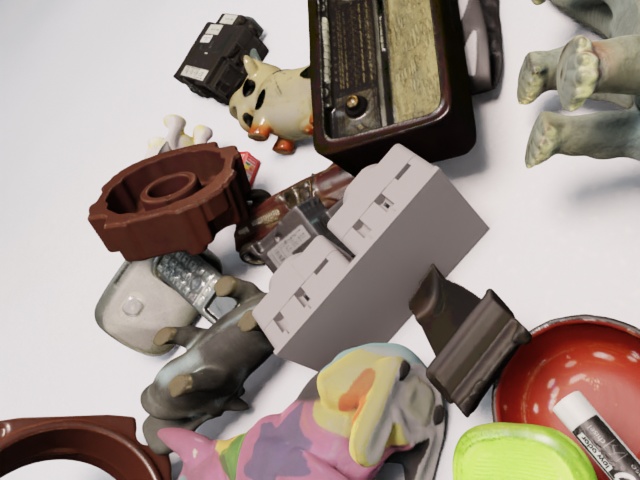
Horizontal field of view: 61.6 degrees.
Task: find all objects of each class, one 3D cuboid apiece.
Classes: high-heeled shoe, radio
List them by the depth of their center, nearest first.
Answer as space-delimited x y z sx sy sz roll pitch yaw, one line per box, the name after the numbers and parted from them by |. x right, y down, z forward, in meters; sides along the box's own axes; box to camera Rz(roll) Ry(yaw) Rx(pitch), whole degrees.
0.059 -0.177 0.492 0.131 0.073 0.229 -14 66 30 | radio
0.178 -0.259 0.529 0.248 0.086 0.145 -53 49 8 | high-heeled shoe

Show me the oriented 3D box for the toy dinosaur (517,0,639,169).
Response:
0.245 -0.123 0.371 0.192 0.131 0.405 8 51 9 | toy dinosaur

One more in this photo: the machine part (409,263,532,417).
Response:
0.100 0.065 0.392 0.084 0.039 0.139 -62 11 12 | machine part

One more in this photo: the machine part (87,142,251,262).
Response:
-0.161 -0.045 0.592 0.179 0.055 0.179 -11 34 7 | machine part

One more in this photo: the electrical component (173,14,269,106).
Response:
-0.144 -0.276 0.811 0.115 0.058 0.134 31 87 42 | electrical component

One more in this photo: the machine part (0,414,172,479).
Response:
-0.234 0.263 0.472 0.087 0.201 0.201 -54 39 38 | machine part

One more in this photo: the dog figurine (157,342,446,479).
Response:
-0.028 0.164 0.430 0.219 0.108 0.191 1 64 38 | dog figurine

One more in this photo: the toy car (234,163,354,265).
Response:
-0.022 -0.039 0.584 0.202 0.053 0.089 -20 58 27 | toy car

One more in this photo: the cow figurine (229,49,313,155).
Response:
-0.039 -0.173 0.650 0.195 0.085 0.127 1 73 42 | cow figurine

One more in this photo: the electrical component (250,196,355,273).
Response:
-0.001 -0.002 0.516 0.119 0.048 0.075 -35 91 30 | electrical component

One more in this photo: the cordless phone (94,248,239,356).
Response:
-0.150 0.084 0.607 0.184 0.088 0.146 35 90 27 | cordless phone

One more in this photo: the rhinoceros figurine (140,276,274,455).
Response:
-0.103 0.122 0.515 0.190 0.112 0.073 -47 52 1 | rhinoceros figurine

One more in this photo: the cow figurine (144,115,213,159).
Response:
-0.214 -0.093 0.744 0.167 0.068 0.098 -31 45 49 | cow figurine
